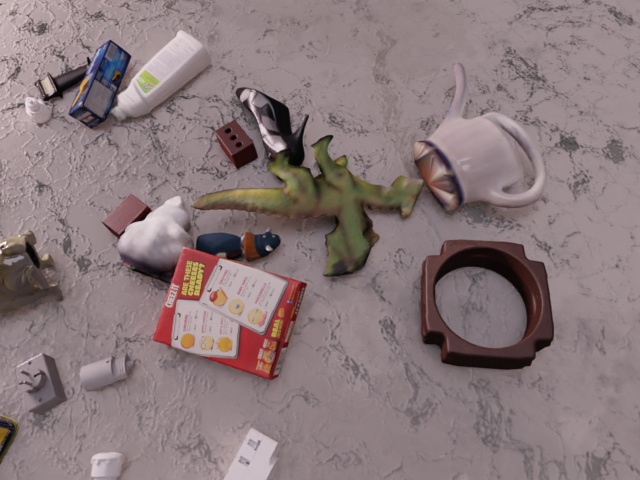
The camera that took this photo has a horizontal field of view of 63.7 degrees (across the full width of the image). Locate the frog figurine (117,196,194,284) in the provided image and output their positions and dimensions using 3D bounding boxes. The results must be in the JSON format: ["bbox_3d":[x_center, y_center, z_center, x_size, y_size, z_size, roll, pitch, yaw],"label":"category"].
[{"bbox_3d":[-0.287,-0.012,0.939,0.138,0.121,0.161,11,74,31],"label":"frog figurine"}]

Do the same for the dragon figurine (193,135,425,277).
[{"bbox_3d":[0.003,-0.047,0.943,0.413,0.120,0.246,-24,72,-15],"label":"dragon figurine"}]

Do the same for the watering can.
[{"bbox_3d":[0.282,-0.193,1.005,0.225,0.102,0.354,-23,64,-8],"label":"watering can"}]
